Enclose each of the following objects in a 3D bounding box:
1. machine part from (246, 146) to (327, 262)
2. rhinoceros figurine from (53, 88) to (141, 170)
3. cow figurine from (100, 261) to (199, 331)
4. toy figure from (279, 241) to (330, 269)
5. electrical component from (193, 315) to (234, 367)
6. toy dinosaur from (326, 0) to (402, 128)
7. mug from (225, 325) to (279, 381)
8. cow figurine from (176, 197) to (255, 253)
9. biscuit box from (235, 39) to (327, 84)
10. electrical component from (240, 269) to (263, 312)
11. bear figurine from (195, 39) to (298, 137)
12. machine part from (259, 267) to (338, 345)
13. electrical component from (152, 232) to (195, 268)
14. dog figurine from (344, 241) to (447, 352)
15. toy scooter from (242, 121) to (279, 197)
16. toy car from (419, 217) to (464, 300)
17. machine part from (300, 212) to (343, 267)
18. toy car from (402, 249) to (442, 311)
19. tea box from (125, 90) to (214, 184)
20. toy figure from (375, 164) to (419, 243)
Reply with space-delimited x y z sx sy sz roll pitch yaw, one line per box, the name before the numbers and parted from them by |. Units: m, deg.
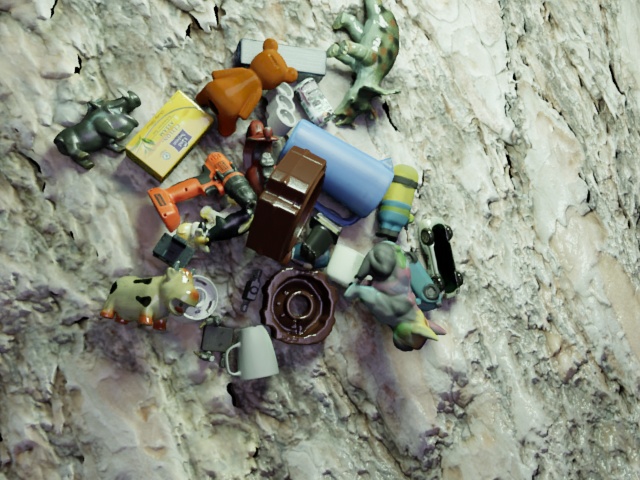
machine part | -0.064 -0.071 1.091 0.087 0.201 0.201 24 41 4
rhinoceros figurine | -0.439 -0.227 1.083 0.190 0.073 0.112 -41 86 -16
cow figurine | -0.317 0.106 1.033 0.195 0.085 0.127 2 72 24
toy figure | -0.056 0.030 1.180 0.154 0.064 0.057 9 117 -13
electrical component | -0.218 0.207 1.111 0.078 0.045 0.102 16 79 -14
toy dinosaur | 0.127 -0.464 1.275 0.192 0.131 0.404 26 71 -26
mug | -0.146 0.235 1.117 0.109 0.081 0.107 -3 75 -22
cow figurine | -0.208 -0.025 1.108 0.167 0.098 0.068 -31 136 -18
biscuit box | -0.089 -0.405 1.221 0.203 0.059 0.062 3 84 -18
electrical component | -0.145 0.107 1.137 0.021 0.063 0.094 21 79 -15
bear figurine | -0.156 -0.330 1.151 0.196 0.132 0.120 -41 97 -18
machine part | -0.047 0.144 1.170 0.179 0.056 0.179 2 83 -20
electrical component | -0.290 0.024 1.072 0.075 0.119 0.048 33 74 -14
dog figurine | 0.179 0.128 1.145 0.219 0.108 0.191 33 104 20
toy scooter | -0.120 -0.173 1.143 0.075 0.135 0.183 -6 87 -21
toy car | 0.290 0.043 1.294 0.073 0.056 0.201 -11 88 -25
machine part | -0.002 -0.004 1.164 0.084 0.039 0.139 39 42 -7
toy car | 0.204 0.105 1.235 0.103 0.109 0.161 -34 86 0
tea box | -0.313 -0.214 1.120 0.098 0.068 0.169 38 73 -10
toy figure | 0.183 -0.088 1.255 0.082 0.089 0.180 24 73 -33
